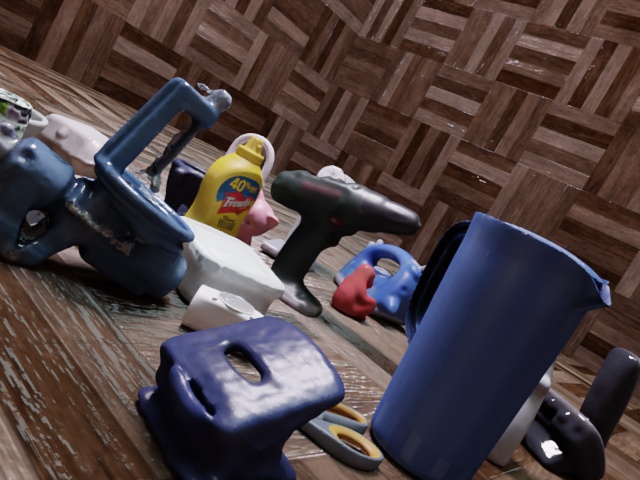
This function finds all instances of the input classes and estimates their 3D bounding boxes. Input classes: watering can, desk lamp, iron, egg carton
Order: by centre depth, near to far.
[{"bbox_3d":[-0.388,-0.147,0.930,0.150,0.069,0.107,32,7,22],"label":"egg carton"},{"bbox_3d":[-0.160,-0.119,1.135,0.101,0.194,0.172,28,7,-11],"label":"watering can"},{"bbox_3d":[0.123,0.067,1.151,0.119,0.141,0.257,25,8,-34],"label":"iron"},{"bbox_3d":[-0.005,-0.049,1.174,0.118,0.213,0.203,30,7,8],"label":"desk lamp"}]

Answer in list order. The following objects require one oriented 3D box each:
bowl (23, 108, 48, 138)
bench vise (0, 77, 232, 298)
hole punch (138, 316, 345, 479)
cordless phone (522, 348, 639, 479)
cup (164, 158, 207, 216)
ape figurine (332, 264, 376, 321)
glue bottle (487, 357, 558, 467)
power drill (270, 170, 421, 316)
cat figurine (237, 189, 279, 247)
[{"bbox_3d":[-0.453,-0.161,0.747,0.167,0.075,0.167,29,7,-3],"label":"bowl"},{"bbox_3d":[-0.182,-0.063,0.520,0.121,0.219,0.208,34,9,39],"label":"bench vise"},{"bbox_3d":[-0.053,0.101,0.383,0.101,0.091,0.108,23,9,-44],"label":"hole punch"},{"bbox_3d":[0.355,0.219,0.791,0.094,0.185,0.147,26,7,-25],"label":"cordless phone"},{"bbox_3d":[-0.231,-0.080,0.973,0.091,0.095,0.118,30,7,8],"label":"cup"},{"bbox_3d":[0.066,0.085,0.992,0.076,0.092,0.077,25,8,-34],"label":"ape figurine"},{"bbox_3d":[0.244,0.179,0.679,0.037,0.173,0.078,29,7,4],"label":"glue bottle"},{"bbox_3d":[0.008,0.003,0.861,0.229,0.208,0.076,31,7,15],"label":"power drill"},{"bbox_3d":[-0.125,-0.037,0.993,0.067,0.118,0.127,25,8,-34],"label":"cat figurine"}]
